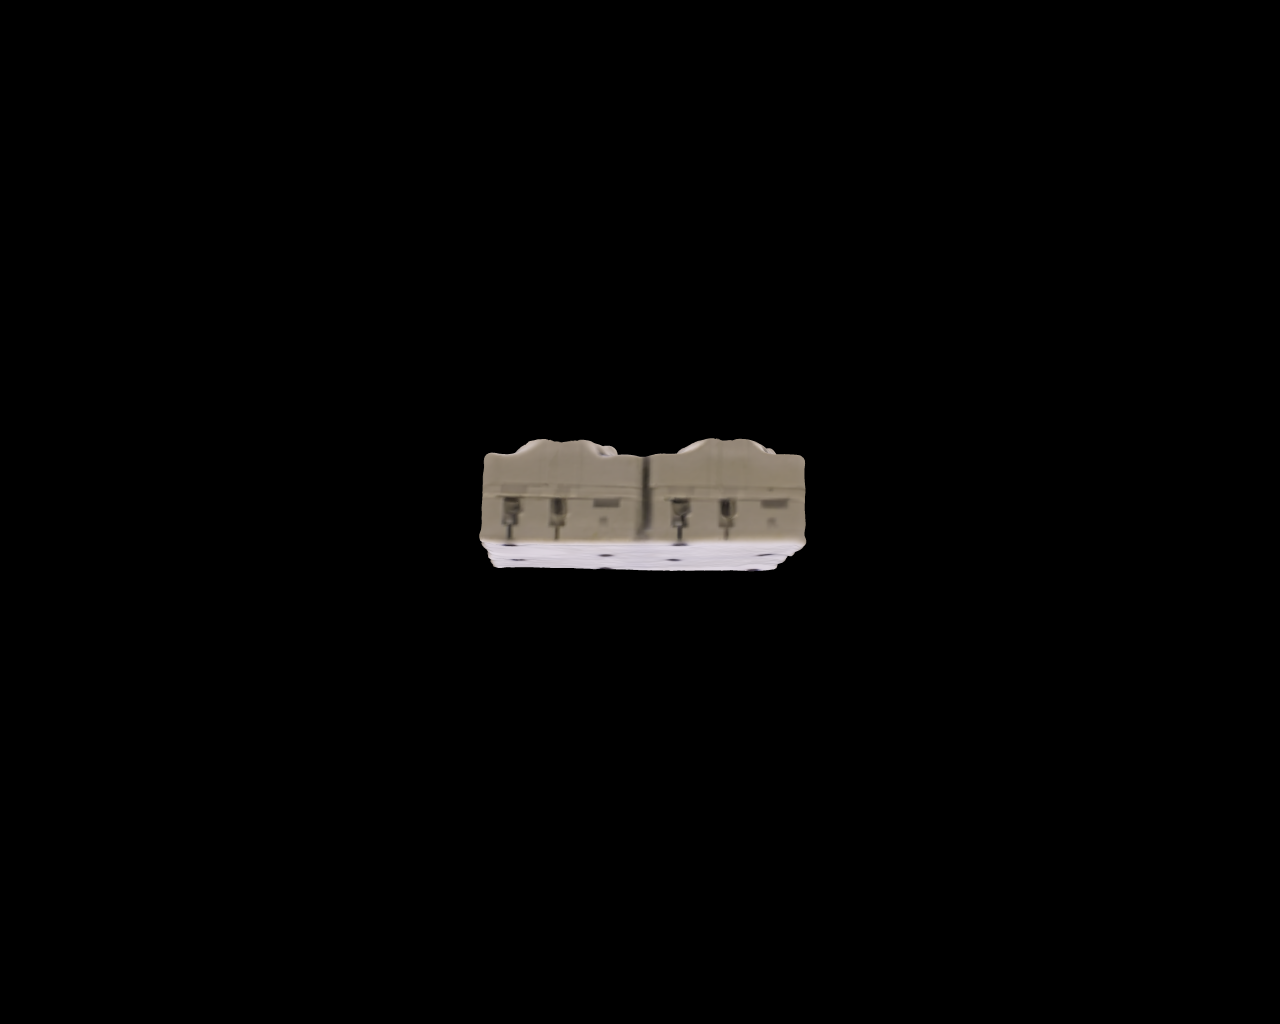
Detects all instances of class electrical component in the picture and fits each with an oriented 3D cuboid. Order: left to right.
[{"bbox_3d":[0.001,-0.003,0.650,0.186,0.060,0.105,0,-11,-2],"label":"electrical component"}]
